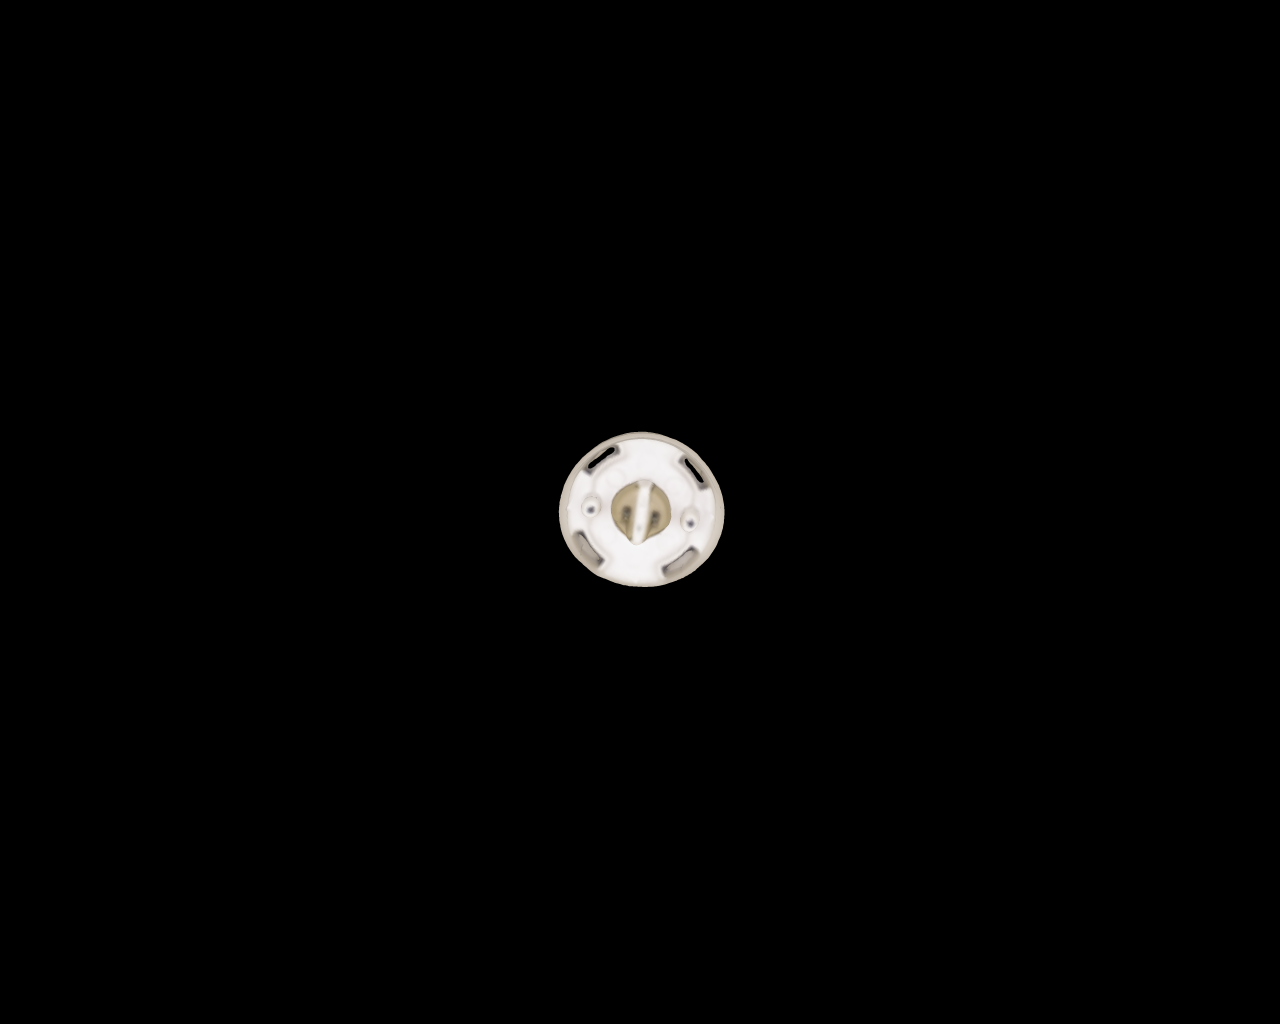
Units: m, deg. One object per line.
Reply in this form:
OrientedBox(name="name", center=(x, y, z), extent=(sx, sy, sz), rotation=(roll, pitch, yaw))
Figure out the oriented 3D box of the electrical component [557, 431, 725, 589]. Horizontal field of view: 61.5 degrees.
OrientedBox(name="electrical component", center=(0.001, -0.003, 0.650), extent=(0.099, 0.099, 0.064), rotation=(0, 12, 0))
